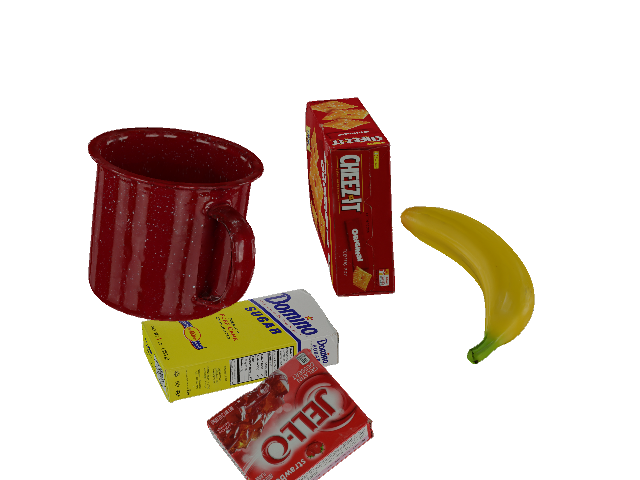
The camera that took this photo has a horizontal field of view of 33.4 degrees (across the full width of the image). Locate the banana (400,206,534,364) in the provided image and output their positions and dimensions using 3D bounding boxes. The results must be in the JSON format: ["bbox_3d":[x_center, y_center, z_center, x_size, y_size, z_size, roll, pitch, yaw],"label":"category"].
[{"bbox_3d":[0.119,0.020,0.823,0.069,0.037,0.198,-7,32,-9],"label":"banana"}]

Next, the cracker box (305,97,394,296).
[{"bbox_3d":[0.030,-0.054,1.176,0.072,0.164,0.214,-5,21,-4],"label":"cracker box"}]

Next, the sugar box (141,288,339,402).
[{"bbox_3d":[-0.079,0.100,1.055,0.176,0.048,0.093,-14,32,-18],"label":"sugar box"}]

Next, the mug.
[{"bbox_3d":[-0.074,-0.004,0.572,0.093,0.081,0.117,-12,30,-42],"label":"mug"}]

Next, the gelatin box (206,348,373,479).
[{"bbox_3d":[-0.020,0.127,0.723,0.089,0.073,0.030,-35,-30,-14],"label":"gelatin box"}]
